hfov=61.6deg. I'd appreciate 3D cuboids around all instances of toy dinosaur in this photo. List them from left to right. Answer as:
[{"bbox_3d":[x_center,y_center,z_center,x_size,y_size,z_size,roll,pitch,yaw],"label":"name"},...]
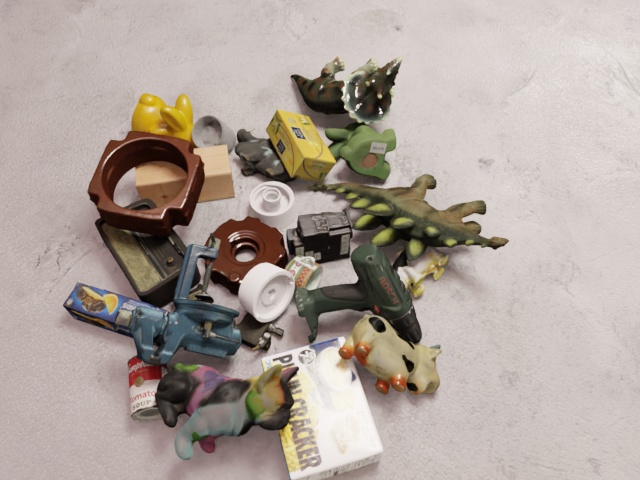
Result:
[{"bbox_3d":[0.041,-0.367,1.339,0.405,0.131,0.192,6,37,37],"label":"toy dinosaur"},{"bbox_3d":[0.175,-0.061,1.136,0.198,0.104,0.472,-27,36,-33],"label":"toy dinosaur"}]

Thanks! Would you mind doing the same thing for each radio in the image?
[{"bbox_3d":[-0.355,0.024,1.113,0.131,0.073,0.230,-31,61,-21],"label":"radio"}]

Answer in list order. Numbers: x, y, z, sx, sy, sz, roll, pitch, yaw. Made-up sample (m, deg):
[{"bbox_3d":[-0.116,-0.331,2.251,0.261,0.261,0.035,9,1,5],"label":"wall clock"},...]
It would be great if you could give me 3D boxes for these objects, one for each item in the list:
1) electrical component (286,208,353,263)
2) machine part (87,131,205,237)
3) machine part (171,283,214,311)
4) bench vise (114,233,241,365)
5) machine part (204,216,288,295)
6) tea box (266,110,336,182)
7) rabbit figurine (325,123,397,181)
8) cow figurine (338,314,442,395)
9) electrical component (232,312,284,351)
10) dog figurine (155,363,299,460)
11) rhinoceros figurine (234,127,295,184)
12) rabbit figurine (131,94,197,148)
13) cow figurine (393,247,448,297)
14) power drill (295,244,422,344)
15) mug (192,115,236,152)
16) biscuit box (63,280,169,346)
[{"bbox_3d":[-0.002,-0.003,1.116,0.134,0.114,0.058,-9,53,-10],"label":"electrical component"},{"bbox_3d":[-0.350,-0.115,1.103,0.202,0.087,0.201,11,64,1],"label":"machine part"},{"bbox_3d":[-0.232,0.150,1.051,0.084,0.039,0.139,-25,57,-27],"label":"machine part"},{"bbox_3d":[-0.236,0.105,0.953,0.224,0.129,0.240,14,74,-12],"label":"bench vise"},{"bbox_3d":[-0.157,0.030,1.126,0.179,0.056,0.179,0,53,-1],"label":"machine part"},{"bbox_3d":[-0.046,-0.219,1.247,0.098,0.068,0.170,2,48,-41],"label":"tea box"},{"bbox_3d":[0.089,-0.223,1.291,0.159,0.121,0.170,-4,33,-8],"label":"rabbit figurine"},{"bbox_3d":[0.138,0.207,0.960,0.195,0.085,0.127,42,55,-13],"label":"cow figurine"},{"bbox_3d":[-0.130,0.174,1.029,0.102,0.045,0.078,29,60,18],"label":"electrical component"},{"bbox_3d":[-0.145,0.251,0.890,0.219,0.108,0.192,-36,63,6],"label":"dog figurine"},{"bbox_3d":[-0.136,-0.199,1.278,0.190,0.073,0.112,40,64,23],"label":"rhinoceros figurine"},{"bbox_3d":[-0.355,-0.277,1.298,0.173,0.162,0.122,35,47,1],"label":"rabbit figurine"},{"bbox_3d":[0.176,0.067,1.098,0.167,0.068,0.098,-34,56,-27],"label":"cow figurine"},{"bbox_3d":[0.068,0.129,1.005,0.207,0.231,0.086,-14,28,15],"label":"power drill"},{"bbox_3d":[-0.247,-0.233,1.285,0.081,0.107,0.109,16,95,17],"label":"mug"},{"bbox_3d":[-0.384,0.143,1.035,0.203,0.062,0.059,15,57,10],"label":"biscuit box"}]
